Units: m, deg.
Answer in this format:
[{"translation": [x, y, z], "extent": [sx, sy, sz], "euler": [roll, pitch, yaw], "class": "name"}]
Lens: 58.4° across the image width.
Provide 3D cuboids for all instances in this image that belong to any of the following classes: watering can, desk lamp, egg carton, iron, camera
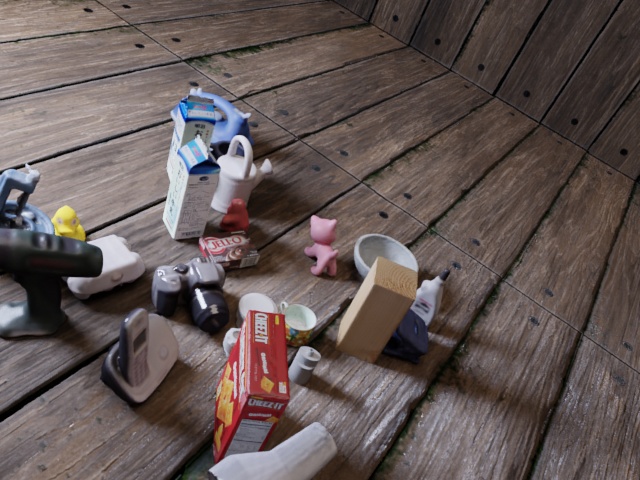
[{"translation": [-0.198, -0.166, 1.389], "extent": [0.100, 0.194, 0.173], "euler": [39, 40, 19], "class": "watering can"}, {"translation": [-0.067, 0.357, 0.820], "extent": [0.204, 0.213, 0.117], "euler": [-19, 55, -42], "class": "desk lamp"}, {"translation": [-0.421, 0.052, 1.106], "extent": [0.107, 0.069, 0.151], "euler": [43, 41, 22], "class": "egg carton"}, {"translation": [-0.301, -0.345, 1.588], "extent": [0.258, 0.141, 0.119], "euler": [32, 38, 9], "class": "iron"}, {"translation": [-0.239, 0.107, 1.116], "extent": [0.144, 0.101, 0.136], "euler": [-5, 46, -33], "class": "camera"}]

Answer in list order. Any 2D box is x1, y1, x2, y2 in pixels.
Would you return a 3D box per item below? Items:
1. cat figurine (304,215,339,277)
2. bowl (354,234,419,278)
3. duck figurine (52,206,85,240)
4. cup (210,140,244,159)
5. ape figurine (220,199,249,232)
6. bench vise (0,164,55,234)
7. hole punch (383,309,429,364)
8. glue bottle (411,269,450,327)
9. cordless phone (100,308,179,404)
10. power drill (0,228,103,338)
[{"translation": [0.013, 0.005, 1.365], "extent": [0.067, 0.117, 0.127], "euler": [1, 43, -28], "class": "cat figurine"}, {"translation": [0.152, 0.066, 1.406], "extent": [0.168, 0.074, 0.167], "euler": [16, 38, -12], "class": "bowl"}, {"translation": [-0.507, -0.030, 1.142], "extent": [0.078, 0.086, 0.104], "euler": [2, 43, -28], "class": "duck figurine"}, {"translation": [-0.252, -0.200, 1.481], "extent": [0.118, 0.095, 0.091], "euler": [18, 38, -9], "class": "cup"}, {"translation": [-0.197, -0.059, 1.345], "extent": [0.076, 0.092, 0.078], "euler": [43, 41, 23], "class": "ape figurine"}, {"translation": [-0.568, -0.037, 1.006], "extent": [0.208, 0.219, 0.121], "euler": [-3, 45, -32], "class": "bench vise"}, {"translation": [0.195, 0.199, 1.257], "extent": [0.101, 0.091, 0.108], "euler": [18, 38, -8], "class": "hole punch"}, {"translation": [0.251, 0.127, 1.306], "extent": [0.078, 0.173, 0.037], "euler": [29, 37, 5], "class": "glue bottle"}, {"translation": [-0.288, 0.165, 0.949], "extent": [0.094, 0.185, 0.148], "euler": [26, 37, 2], "class": "cordless phone"}, {"translation": [-0.482, 0.066, 0.940], "extent": [0.230, 0.208, 0.075], "euler": [-1, 44, -30], "class": "power drill"}]
